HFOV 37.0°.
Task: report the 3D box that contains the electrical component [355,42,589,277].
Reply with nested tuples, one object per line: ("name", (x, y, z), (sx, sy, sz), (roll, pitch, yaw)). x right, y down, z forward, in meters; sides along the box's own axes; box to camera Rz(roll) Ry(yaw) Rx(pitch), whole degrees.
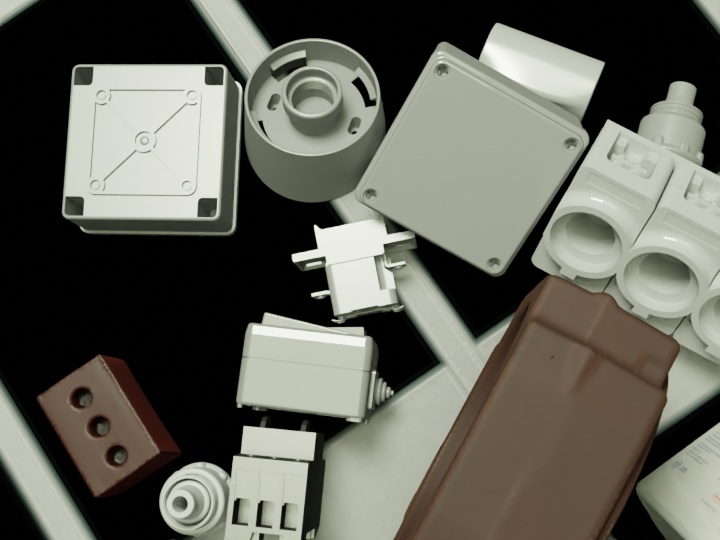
("electrical component", (0.070, -0.070, 0.680), (0.109, 0.056, 0.108), (29, 111, -4))

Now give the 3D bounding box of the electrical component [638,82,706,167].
("electrical component", (0.206, -0.093, 0.707), (0.048, 0.048, 0.062), (16, 77, 7))

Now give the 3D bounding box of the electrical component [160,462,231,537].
("electrical component", (-0.107, 0.148, 0.687), (0.048, 0.062, 0.048), (-1, 81, 5))

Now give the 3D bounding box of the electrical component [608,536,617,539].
("electrical component", (0.173, 0.201, 0.634), (0.108, 0.108, 0.060), (37, 80, 9))

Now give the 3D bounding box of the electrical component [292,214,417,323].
("electrical component", (0.000, 0.000, 0.711), (0.081, 0.042, 0.063), (-12, 82, 4))

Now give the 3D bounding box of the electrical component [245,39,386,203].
("electrical component", (-0.032, -0.104, 0.731), (0.099, 0.064, 0.099), (0, 68, 0))

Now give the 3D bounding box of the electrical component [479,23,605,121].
("electrical component", (0.112, -0.115, 0.718), (0.077, 0.044, 0.079), (23, 84, 8))

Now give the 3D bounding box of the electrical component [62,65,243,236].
("electrical component", (-0.139, -0.080, 0.728), (0.109, 0.056, 0.108), (1, 81, 5))

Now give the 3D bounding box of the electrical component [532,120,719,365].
("electrical component", (0.193, -0.011, 0.663), (0.150, 0.089, 0.061), (29, 48, 9))

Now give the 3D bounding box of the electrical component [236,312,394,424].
("electrical component", (-0.025, 0.064, 0.693), (0.096, 0.061, 0.061), (6, 82, 6))
